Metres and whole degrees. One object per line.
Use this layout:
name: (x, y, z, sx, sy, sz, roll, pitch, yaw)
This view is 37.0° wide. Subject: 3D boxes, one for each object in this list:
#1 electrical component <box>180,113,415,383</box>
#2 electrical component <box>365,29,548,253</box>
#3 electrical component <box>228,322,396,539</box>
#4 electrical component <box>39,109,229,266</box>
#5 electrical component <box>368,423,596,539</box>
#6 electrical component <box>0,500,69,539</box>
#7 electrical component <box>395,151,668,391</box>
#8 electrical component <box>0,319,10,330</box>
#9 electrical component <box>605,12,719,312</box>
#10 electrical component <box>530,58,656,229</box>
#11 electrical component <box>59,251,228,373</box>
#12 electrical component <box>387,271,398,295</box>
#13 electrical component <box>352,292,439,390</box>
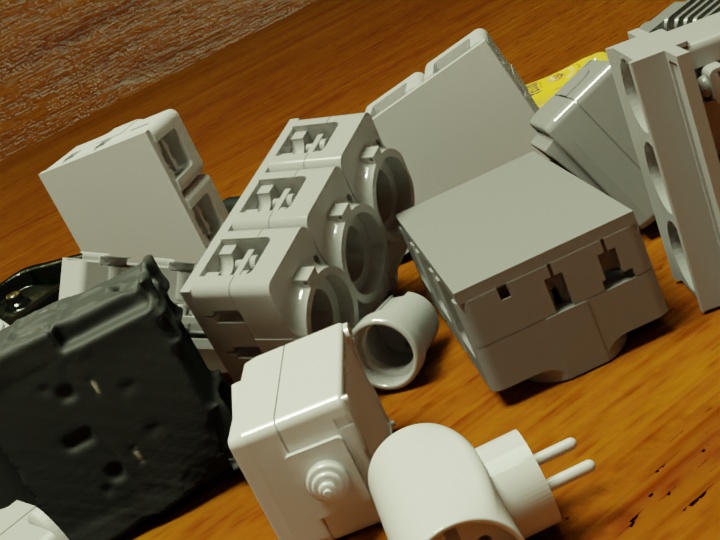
electrical component: (-0.024, -0.008, 0.599, 0.062, 0.089, 0.150, -2, 42, 28)
electrical component: (0.046, -0.081, 0.724, 0.150, 0.089, 0.061, -33, 16, 16)
electrical component: (-0.022, 0.076, 0.470, 0.061, 0.061, 0.096, -22, 18, 7)
electrical component: (-0.142, -0.026, 0.761, 0.089, 0.150, 0.061, -18, 21, 20)
electrical component: (0.047, 0.083, 0.392, 0.079, 0.043, 0.077, -25, 18, -2)
electrical component: (-0.159, 0.141, 0.480, 0.089, 0.050, 0.056, -2, 30, 49)
electrical component: (0.082, -0.002, 0.552, 0.089, 0.061, 0.150, -25, 18, -1)
electrical component: (-0.206, 0.080, 0.615, 0.048, 0.099, 0.100, -25, 32, -37)
electrical component: (0.164, -0.052, 0.492, 0.063, 0.121, 0.078, -20, 19, 6)
electrical component: (0.148, -0.065, 0.610, 0.061, 0.096, 0.061, -45, 8, 8)
electrical component: (-0.113, 0.025, 0.630, 0.121, 0.063, 0.079, 5, 1, -31)
electrical component: (0.000, 0.000, 0.694, 0.035, 0.035, 0.061, -30, 17, -16)
electrical component: (0.019, 0.036, 0.567, 0.040, 0.040, 0.046, -15, 14, 26)
